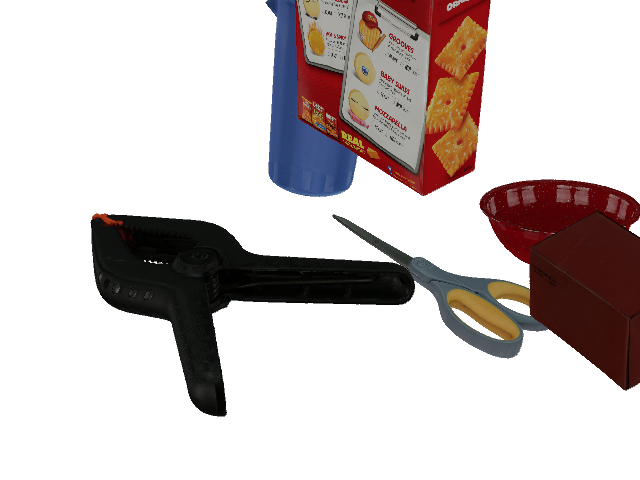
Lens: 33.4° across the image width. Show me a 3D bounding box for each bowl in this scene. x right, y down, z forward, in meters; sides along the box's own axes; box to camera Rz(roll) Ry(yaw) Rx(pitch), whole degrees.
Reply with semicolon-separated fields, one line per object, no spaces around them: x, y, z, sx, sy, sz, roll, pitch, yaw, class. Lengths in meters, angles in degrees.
0.244;-0.013;1.097;0.162;0.055;0.162;-2;22;0;bowl

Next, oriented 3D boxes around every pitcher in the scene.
0.011;-0.179;1.299;0.144;0.243;0.149;-5;28;-25;pitcher

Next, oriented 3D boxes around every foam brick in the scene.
0.156;0.030;0.573;0.051;0.053;0.078;-25;41;-20;foam brick

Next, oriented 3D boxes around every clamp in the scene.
-0.060;0.023;0.641;0.164;0.036;0.210;-21;33;-35;clamp

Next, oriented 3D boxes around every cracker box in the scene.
0.055;-0.167;0.857;0.072;0.214;0.164;-26;44;-30;cracker box

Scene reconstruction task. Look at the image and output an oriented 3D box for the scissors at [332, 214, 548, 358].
0.097;0.025;0.808;0.096;0.016;0.202;-6;33;-29;scissors
